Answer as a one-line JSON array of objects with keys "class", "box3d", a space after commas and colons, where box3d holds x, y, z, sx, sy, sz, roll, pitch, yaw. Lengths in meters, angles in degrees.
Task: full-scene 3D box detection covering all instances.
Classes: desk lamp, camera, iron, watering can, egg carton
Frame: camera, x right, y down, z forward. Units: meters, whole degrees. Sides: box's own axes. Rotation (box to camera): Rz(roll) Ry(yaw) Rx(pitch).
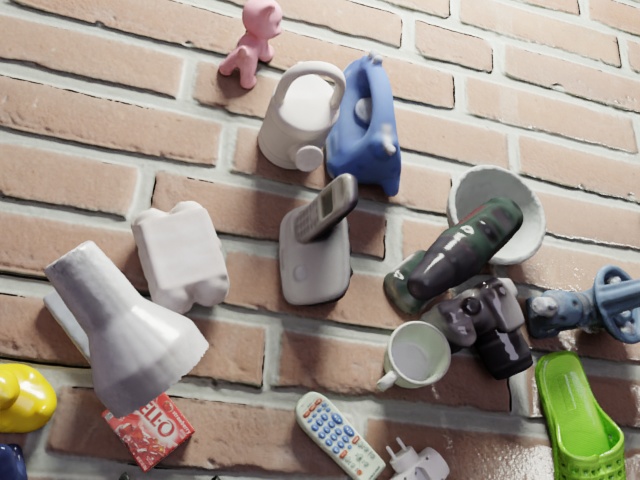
[{"class": "desk lamp", "box3d": [-0.229, 0.095, 0.640, 0.118, 0.213, 0.203, -39, 84, -25]}, {"class": "camera", "box3d": [0.242, 0.134, 0.828, 0.143, 0.100, 0.137, -20, 77, -22]}, {"class": "iron", "box3d": [0.076, -0.202, 0.882, 0.119, 0.141, 0.258, 2, 70, -16]}, {"class": "watering can", "box3d": [-0.020, -0.180, 0.815, 0.101, 0.194, 0.173, -20, 77, -22]}, {"class": "egg carton", "box3d": [-0.183, 0.023, 0.761, 0.107, 0.069, 0.150, -16, 75, -21]}]

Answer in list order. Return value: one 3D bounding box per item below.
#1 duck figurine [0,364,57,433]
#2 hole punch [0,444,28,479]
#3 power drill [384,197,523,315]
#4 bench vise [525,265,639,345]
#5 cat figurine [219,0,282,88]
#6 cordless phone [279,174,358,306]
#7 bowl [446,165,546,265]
[{"class": "duck figurine", "box3d": [-0.353, 0.175, 0.644, 0.104, 0.086, 0.077, 27, 65, -5]}, {"class": "hole punch", "box3d": [-0.363, 0.274, 0.601, 0.109, 0.091, 0.101, -14, 75, -21]}, {"class": "power drill", "box3d": [0.170, 0.033, 0.785, 0.230, 0.208, 0.075, -37, 83, -25]}, {"class": "bench vise", "box3d": [0.422, 0.100, 0.828, 0.208, 0.219, 0.121, -17, 76, -21]}, {"class": "cat figurine", "box3d": [-0.100, -0.320, 0.887, 0.067, 0.117, 0.128, 26, 65, -5]}, {"class": "cordless phone", "box3d": [0.007, 0.003, 0.760, 0.094, 0.185, 0.147, -1, 70, -16]}, {"class": "bowl", "box3d": [0.266, -0.030, 0.911, 0.168, 0.074, 0.167, 6, 69, -14]}]
